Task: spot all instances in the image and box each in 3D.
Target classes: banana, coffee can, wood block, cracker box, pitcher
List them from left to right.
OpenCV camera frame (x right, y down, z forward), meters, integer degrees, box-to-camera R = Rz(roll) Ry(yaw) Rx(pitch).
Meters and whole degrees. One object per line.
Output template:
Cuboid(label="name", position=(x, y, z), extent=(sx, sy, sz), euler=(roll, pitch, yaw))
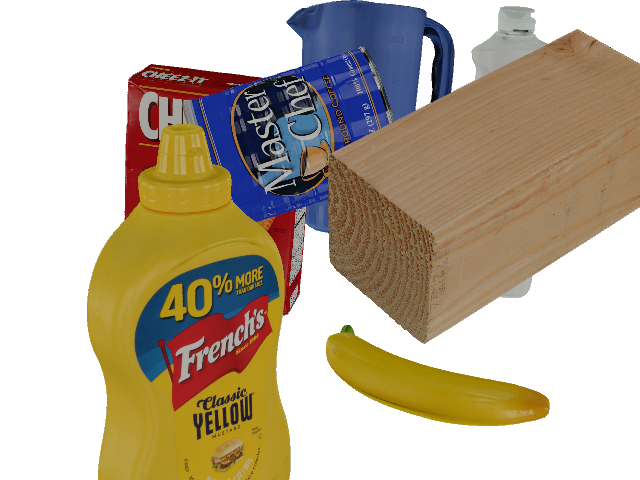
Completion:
Cuboid(label="cracker box", position=(-0.097, -0.045, 0.998), extent=(0.164, 0.214, 0.072), euler=(8, 22, 8))
Cuboid(label="coffee can", position=(-0.020, -0.075, 0.794), extent=(0.140, 0.103, 0.103), euler=(-18, 1, -2))
Cuboid(label="pitcher", position=(0.051, -0.132, 1.143), extent=(0.149, 0.243, 0.144), euler=(6, 8, 23))
Cuboid(label="banana", position=(0.070, 0.101, 0.795), extent=(0.198, 0.037, 0.069), euler=(19, 37, 39))
Cuboid(label="wood block", position=(0.112, -0.038, 0.649), extent=(0.205, 0.090, 0.091), euler=(-29, 49, -27))

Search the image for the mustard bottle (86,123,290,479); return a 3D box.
Cuboid(label="mustard bottle", position=(-0.059, 0.042, 0.493), extent=(0.096, 0.192, 0.058), euler=(-15, 23, -37))

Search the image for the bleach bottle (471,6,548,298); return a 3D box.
Cuboid(label="bleach bottle", position=(0.151, -0.078, 0.938), extent=(0.103, 0.251, 0.068), euler=(7, 21, 12))
